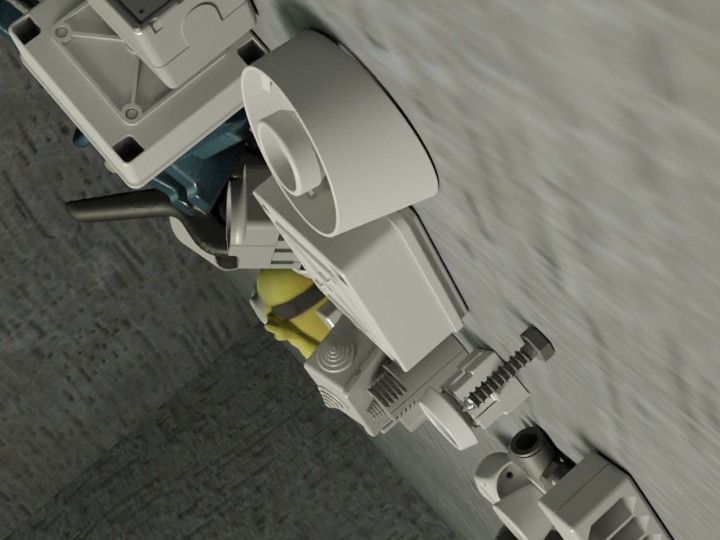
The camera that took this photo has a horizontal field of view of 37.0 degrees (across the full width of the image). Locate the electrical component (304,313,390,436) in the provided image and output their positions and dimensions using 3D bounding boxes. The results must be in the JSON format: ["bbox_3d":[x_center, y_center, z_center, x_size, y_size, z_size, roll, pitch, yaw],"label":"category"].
[{"bbox_3d":[0.009,0.069,0.835,0.048,0.099,0.099,31,164,28],"label":"electrical component"}]

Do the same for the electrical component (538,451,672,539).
[{"bbox_3d":[0.143,0.151,0.658,0.083,0.047,0.076,53,171,-26],"label":"electrical component"}]

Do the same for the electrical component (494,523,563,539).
[{"bbox_3d":[0.150,0.228,0.820,0.099,0.099,0.064,40,162,50],"label":"electrical component"}]

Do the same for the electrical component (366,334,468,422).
[{"bbox_3d":[0.038,0.079,0.781,0.043,0.081,0.043,48,172,9],"label":"electrical component"}]

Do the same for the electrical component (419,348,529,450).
[{"bbox_3d":[0.073,0.084,0.703,0.048,0.055,0.066,50,172,-5],"label":"electrical component"}]

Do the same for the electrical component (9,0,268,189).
[{"bbox_3d":[-0.126,-0.124,0.627,0.108,0.109,0.056,49,170,3],"label":"electrical component"}]

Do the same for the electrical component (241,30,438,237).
[{"bbox_3d":[-0.012,-0.066,0.517,0.099,0.064,0.099,53,162,25],"label":"electrical component"}]

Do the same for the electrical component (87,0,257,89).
[{"bbox_3d":[-0.109,-0.151,0.568,0.096,0.062,0.061,46,171,25],"label":"electrical component"}]

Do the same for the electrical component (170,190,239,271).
[{"bbox_3d":[-0.113,-0.051,0.950,0.064,0.099,0.099,40,169,23],"label":"electrical component"}]

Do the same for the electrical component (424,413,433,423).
[{"bbox_3d":[0.072,0.098,0.807,0.040,0.046,0.040,48,172,9],"label":"electrical component"}]

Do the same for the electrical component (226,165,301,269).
[{"bbox_3d":[-0.067,-0.037,0.780,0.089,0.056,0.050,119,150,-68],"label":"electrical component"}]

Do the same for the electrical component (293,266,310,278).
[{"bbox_3d":[-0.045,-0.013,0.963,0.040,0.040,0.046,48,178,12],"label":"electrical component"}]

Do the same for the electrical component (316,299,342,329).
[{"bbox_3d":[-0.004,0.047,0.987,0.065,0.047,0.077,52,172,-17],"label":"electrical component"}]

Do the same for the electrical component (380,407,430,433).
[{"bbox_3d":[0.045,0.112,0.913,0.047,0.076,0.083,50,172,-4],"label":"electrical component"}]

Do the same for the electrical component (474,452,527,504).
[{"bbox_3d":[0.136,0.189,0.892,0.079,0.043,0.077,50,172,1],"label":"electrical component"}]

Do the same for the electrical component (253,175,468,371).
[{"bbox_3d":[0.001,-0.009,0.656,0.109,0.056,0.108,42,169,43],"label":"electrical component"}]

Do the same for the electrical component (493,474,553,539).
[{"bbox_3d":[0.132,0.171,0.789,0.045,0.055,0.045,48,172,9],"label":"electrical component"}]
